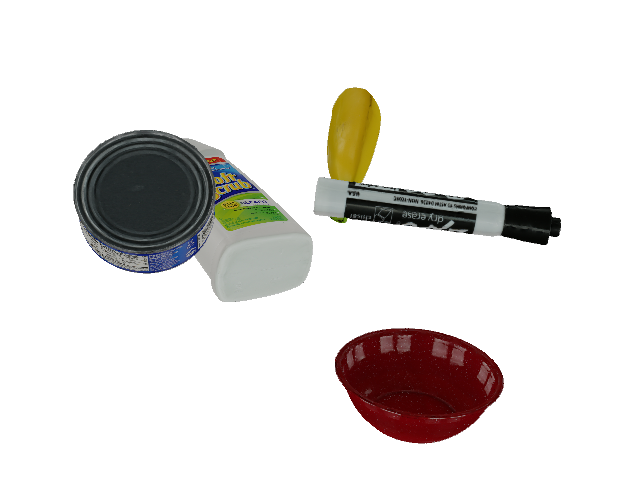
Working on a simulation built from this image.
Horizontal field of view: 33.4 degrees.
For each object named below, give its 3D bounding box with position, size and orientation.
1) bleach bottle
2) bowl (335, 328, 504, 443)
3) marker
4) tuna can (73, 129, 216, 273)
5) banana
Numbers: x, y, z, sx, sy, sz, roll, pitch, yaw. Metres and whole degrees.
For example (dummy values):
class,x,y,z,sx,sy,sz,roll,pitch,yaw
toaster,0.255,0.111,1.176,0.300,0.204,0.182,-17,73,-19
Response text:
class,x,y,z,sx,sy,sz,roll,pitch,yaw
bleach bottle,-0.109,-0.037,1.042,0.102,0.068,0.251,-9,35,-30
bowl,0.093,0.147,1.029,0.162,0.055,0.162,3,25,-2
marker,0.057,-0.014,0.526,0.121,0.020,0.020,7,0,2
tuna can,-0.107,-0.023,0.660,0.086,0.086,0.034,0,-27,-6
banana,0.022,-0.085,0.836,0.037,0.070,0.197,24,25,-7
